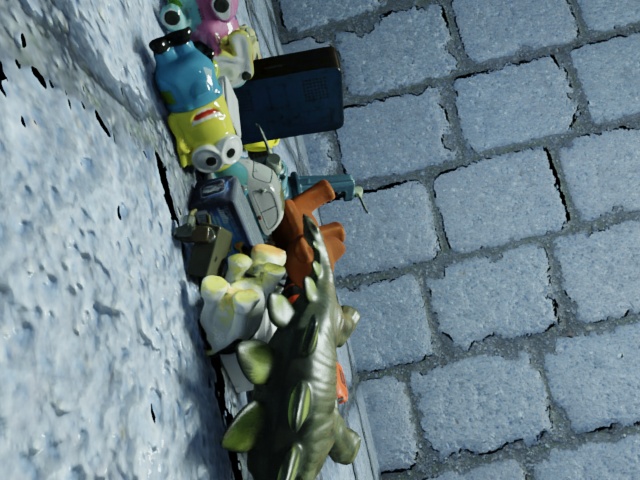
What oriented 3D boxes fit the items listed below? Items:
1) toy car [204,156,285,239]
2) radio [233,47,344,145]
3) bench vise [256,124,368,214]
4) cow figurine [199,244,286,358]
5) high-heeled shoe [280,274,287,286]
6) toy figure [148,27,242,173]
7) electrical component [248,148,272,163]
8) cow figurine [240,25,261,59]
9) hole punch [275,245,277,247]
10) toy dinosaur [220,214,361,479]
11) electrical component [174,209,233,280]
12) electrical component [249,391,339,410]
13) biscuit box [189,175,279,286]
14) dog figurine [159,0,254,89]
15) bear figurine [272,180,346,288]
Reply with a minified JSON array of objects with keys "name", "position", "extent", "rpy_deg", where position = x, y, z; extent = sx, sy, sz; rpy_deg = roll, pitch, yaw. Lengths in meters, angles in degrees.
[{"name":"toy car","position":[-0.103,-0.057,0.788],"extent":[0.109,0.103,0.161],"rpy_deg":[-95,168,-57]},{"name":"radio","position":[-0.072,-0.251,0.958],"extent":[0.131,0.230,0.073],"rpy_deg":[77,7,-47]},{"name":"bench vise","position":[-0.034,-0.093,0.996],"extent":[0.223,0.241,0.129],"rpy_deg":[95,-15,-49]},{"name":"cow figurine","position":[-0.085,0.068,0.639],"extent":[0.167,0.068,0.098],"rpy_deg":[-50,156,-65]},{"name":"high-heeled shoe","position":[-0.060,0.169,0.969],"extent":[0.248,0.086,0.145],"rpy_deg":[63,30,-12]},{"name":"toy figure","position":[-0.151,-0.168,0.670],"extent":[0.089,0.082,0.179],"rpy_deg":[-92,165,-59]},{"name":"electrical component","position":[-0.124,-0.165,1.178],"extent":[0.074,0.048,0.119],"rpy_deg":[59,18,-73]},{"name":"cow figurine","position":[-0.167,-0.399,1.139],"extent":[0.195,0.086,0.127],"rpy_deg":[-95,176,-50]},{"name":"hole punch","position":[-0.053,0.055,1.163],"extent":[0.142,0.092,0.115],"rpy_deg":[-84,156,-67]},{"name":"toy dinosaur","position":[-0.030,0.189,0.565],"extent":[0.198,0.105,0.471],"rpy_deg":[45,45,-64]},{"name":"electrical component","position":[-0.133,0.007,0.623],"extent":[0.102,0.045,0.078],"rpy_deg":[20,85,-81]},{"name":"electrical component","position":[-0.032,0.225,0.723],"extent":[0.058,0.115,0.134],"rpy_deg":[75,3,-73]},{"name":"biscuit box","position":[-0.111,0.010,0.734],"extent":[0.063,0.059,0.202],"rpy_deg":[-92,168,-51]},{"name":"dog figurine","position":[-0.173,-0.355,0.821],"extent":[0.191,0.108,0.219],"rpy_deg":[70,5,-48]},{"name":"bear figurine","position":[-0.005,0.000,0.818],"extent":[0.196,0.132,0.120],"rpy_deg":[-134,-156,-63]}]
